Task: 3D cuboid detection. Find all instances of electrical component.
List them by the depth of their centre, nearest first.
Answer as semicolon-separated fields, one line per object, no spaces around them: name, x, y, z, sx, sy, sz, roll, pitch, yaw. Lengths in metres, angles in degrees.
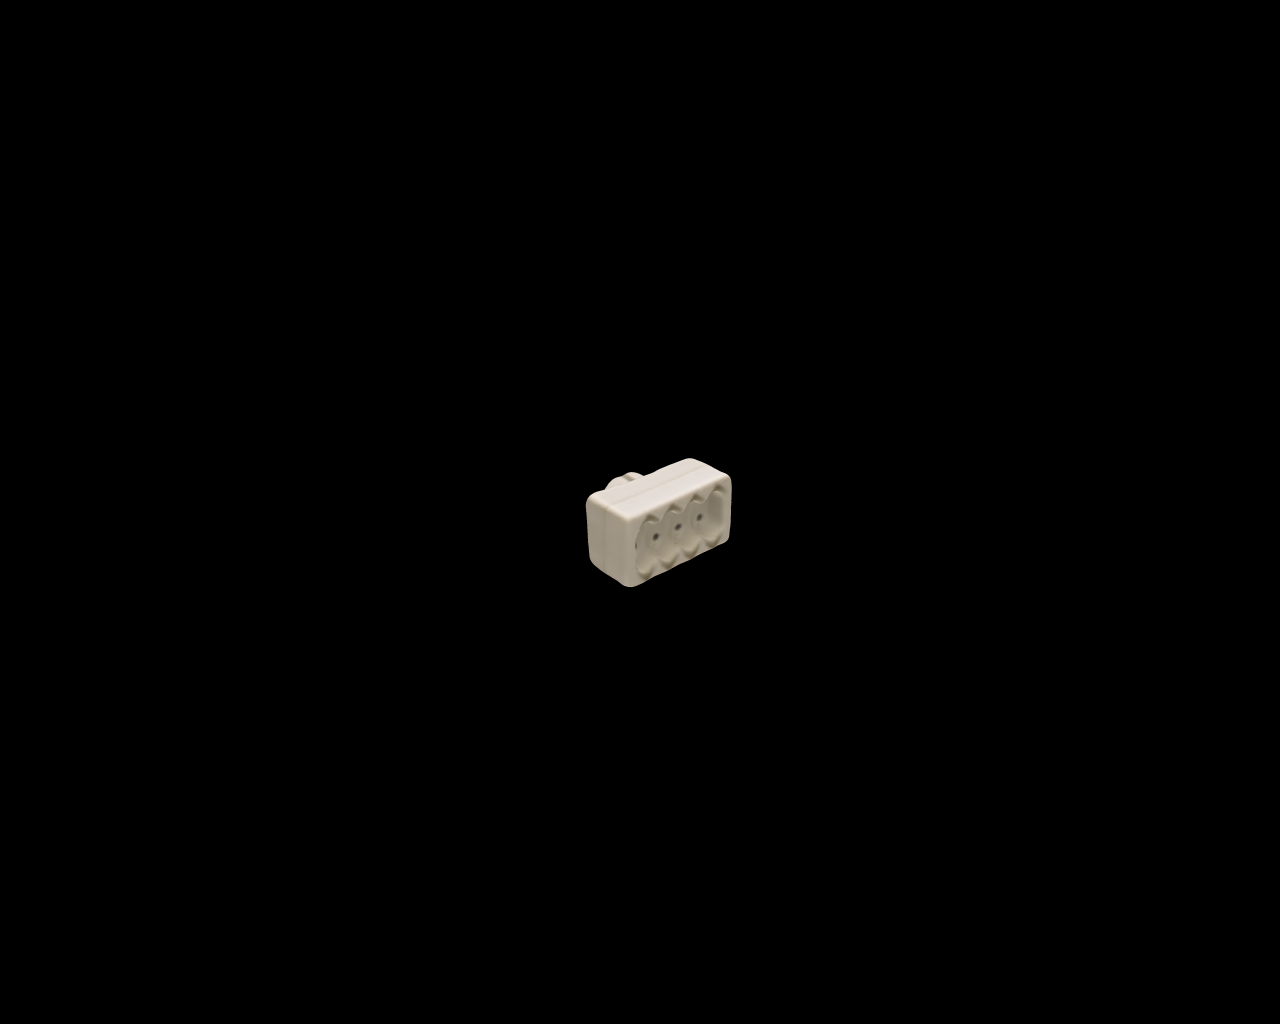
electrical component;0.001;-0.003;0.650;0.083;0.047;0.076;-22;37;-33
